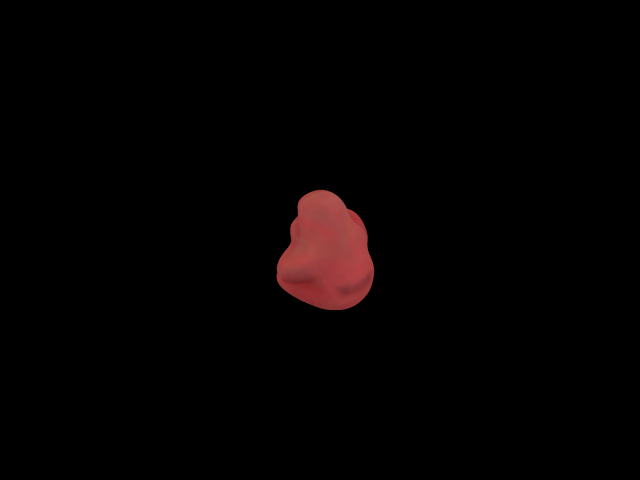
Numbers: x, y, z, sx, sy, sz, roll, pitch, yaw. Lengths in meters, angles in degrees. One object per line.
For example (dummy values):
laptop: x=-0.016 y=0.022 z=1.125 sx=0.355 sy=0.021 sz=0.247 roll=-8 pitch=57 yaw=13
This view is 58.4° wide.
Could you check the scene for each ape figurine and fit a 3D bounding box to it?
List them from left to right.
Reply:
ape figurine: x=0.004 y=0.001 z=0.400 sx=0.078 sy=0.092 sz=0.076 roll=-25 pitch=54 yaw=-20
